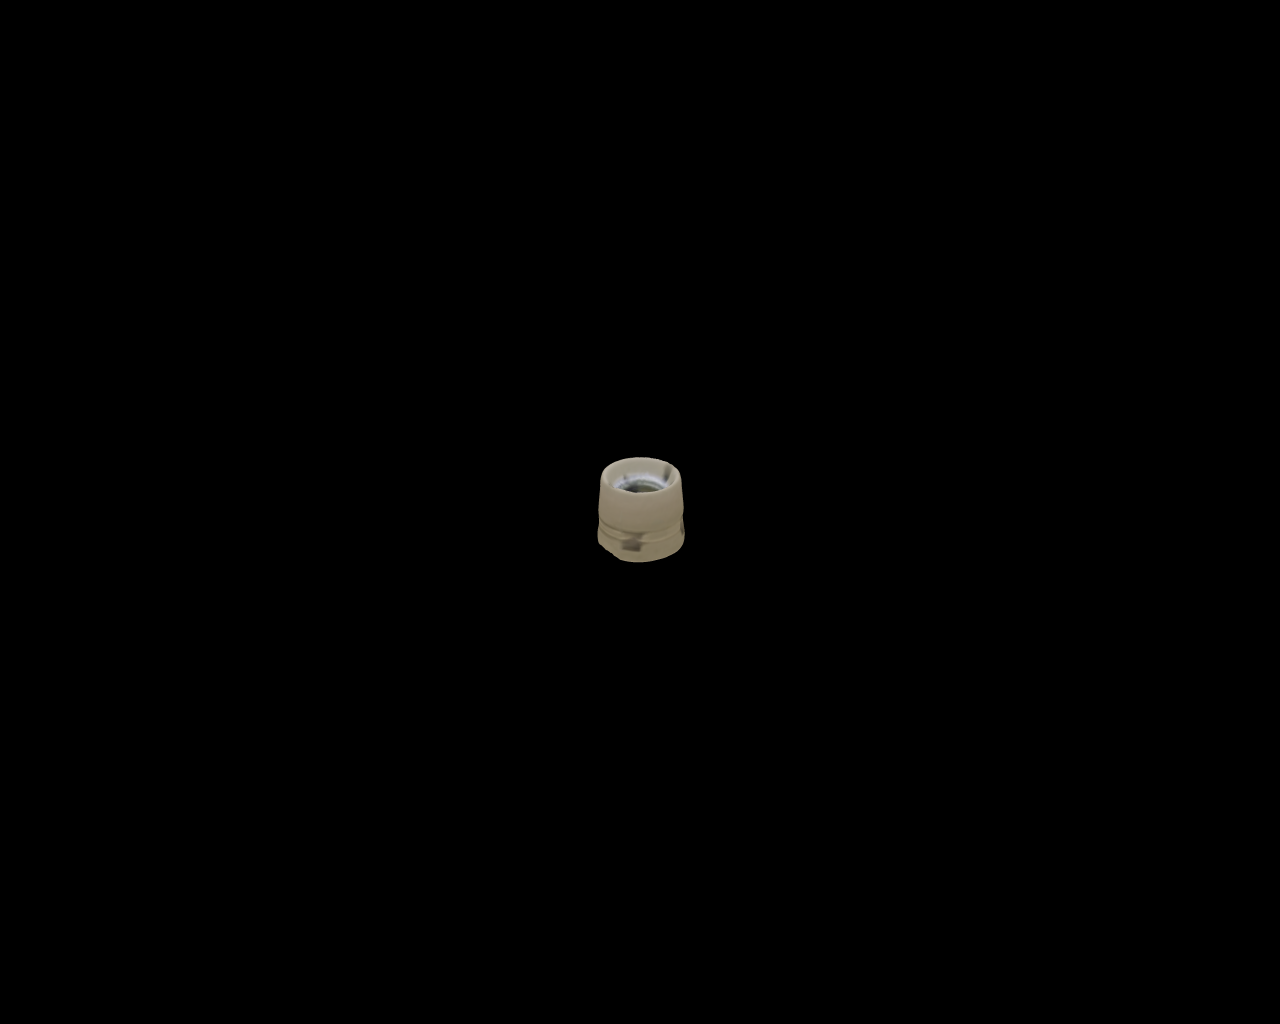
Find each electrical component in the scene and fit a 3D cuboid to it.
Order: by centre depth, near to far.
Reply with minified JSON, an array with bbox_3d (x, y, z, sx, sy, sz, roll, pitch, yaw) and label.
[{"bbox_3d":[0.001,-0.003,0.650,0.055,0.047,0.055,0,30,0],"label":"electrical component"}]
